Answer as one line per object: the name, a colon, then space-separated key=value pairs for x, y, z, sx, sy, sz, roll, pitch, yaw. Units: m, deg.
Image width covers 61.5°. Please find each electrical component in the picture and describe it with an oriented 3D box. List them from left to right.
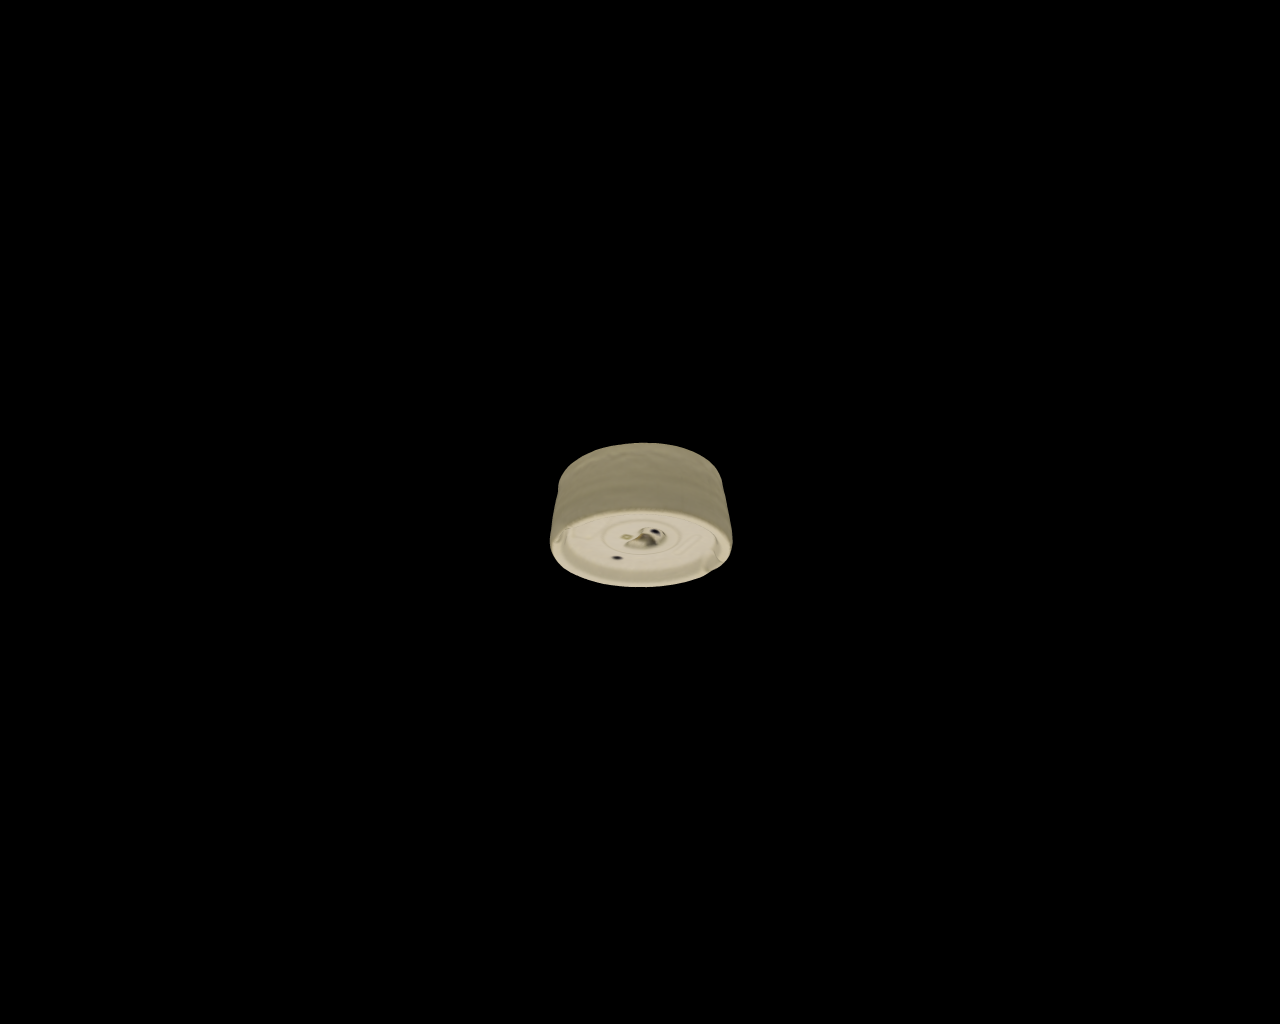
electrical component: x=0.001 y=-0.003 z=0.650 sx=0.108 sy=0.060 sz=0.108 roll=0 pitch=-28 yaw=0
